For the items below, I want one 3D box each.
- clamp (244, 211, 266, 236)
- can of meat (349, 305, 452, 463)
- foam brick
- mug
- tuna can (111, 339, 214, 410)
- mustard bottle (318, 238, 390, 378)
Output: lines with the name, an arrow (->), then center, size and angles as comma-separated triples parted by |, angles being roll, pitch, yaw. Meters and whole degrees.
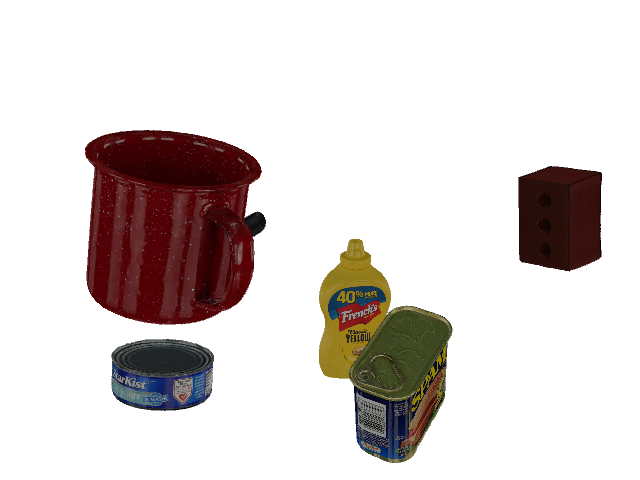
clamp -> -0.135, 0.015, 1.240 | 0.120, 0.039, 0.171 | -6, 38, 19
can of meat -> 0.067, 0.119, 0.879 | 0.057, 0.084, 0.102 | 17, 44, 23
foam brick -> 0.204, -0.019, 0.908 | 0.053, 0.078, 0.051 | 12, 24, 44
mug -> -0.075, -0.003, 0.571 | 0.093, 0.081, 0.117 | -12, 30, -43
tuna can -> -0.133, 0.113, 0.901 | 0.086, 0.034, 0.086 | 4, 14, -1
mustard bottle -> 0.047, 0.089, 1.436 | 0.096, 0.192, 0.058 | -3, 21, -8
